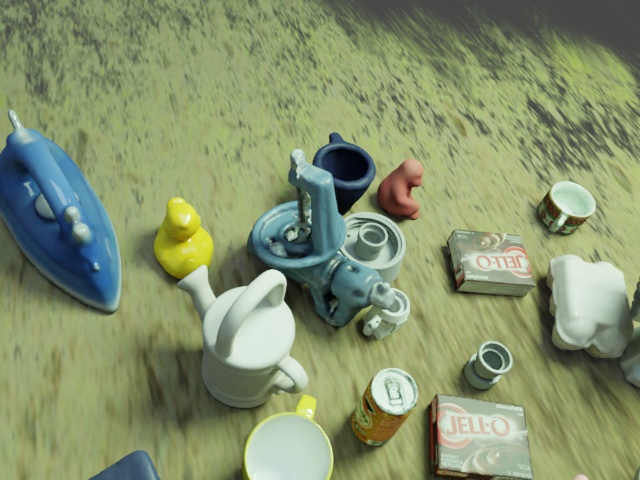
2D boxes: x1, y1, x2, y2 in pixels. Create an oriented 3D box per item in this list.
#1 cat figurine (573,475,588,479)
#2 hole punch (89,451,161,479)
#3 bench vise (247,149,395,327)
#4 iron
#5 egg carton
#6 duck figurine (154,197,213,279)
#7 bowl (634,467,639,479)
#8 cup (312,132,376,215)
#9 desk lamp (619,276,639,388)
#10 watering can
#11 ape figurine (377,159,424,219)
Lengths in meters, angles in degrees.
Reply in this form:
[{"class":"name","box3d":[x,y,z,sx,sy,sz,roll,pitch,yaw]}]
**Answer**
[{"class":"cat figurine","box3d":[0.250,0.311,0.583,0.067,0.118,0.128,36,55,15]},{"class":"hole punch","box3d":[-0.187,0.271,0.537,0.101,0.091,0.108,-20,60,-24]},{"class":"bench vise","box3d":[0.010,-0.006,0.705,0.207,0.220,0.121,20,52,4]},{"class":"iron","box3d":[-0.320,-0.039,0.709,0.119,0.141,0.257,-29,64,-29]},{"class":"egg carton","box3d":[0.374,0.092,0.804,0.107,0.069,0.150,12,52,-2]},{"class":"duck figurine","box3d":[-0.179,-0.008,0.750,0.078,0.086,0.104,-11,57,-19]},{"class":"bowl","box3d":[0.419,0.316,0.642,0.167,0.075,0.167,6,53,-8]},{"class":"cup","box3d":[0.025,-0.093,0.852,0.092,0.095,0.117,-5,55,-15]},{"class":"desk lamp","box3d":[0.472,0.104,0.724,0.203,0.213,0.118,29,53,10]},{"class":"watering can","box3d":[-0.085,0.098,0.623,0.173,0.194,0.101,20,52,3]},{"class":"ape figurine","box3d":[0.130,-0.084,0.869,0.076,0.092,0.078,20,52,4]}]
